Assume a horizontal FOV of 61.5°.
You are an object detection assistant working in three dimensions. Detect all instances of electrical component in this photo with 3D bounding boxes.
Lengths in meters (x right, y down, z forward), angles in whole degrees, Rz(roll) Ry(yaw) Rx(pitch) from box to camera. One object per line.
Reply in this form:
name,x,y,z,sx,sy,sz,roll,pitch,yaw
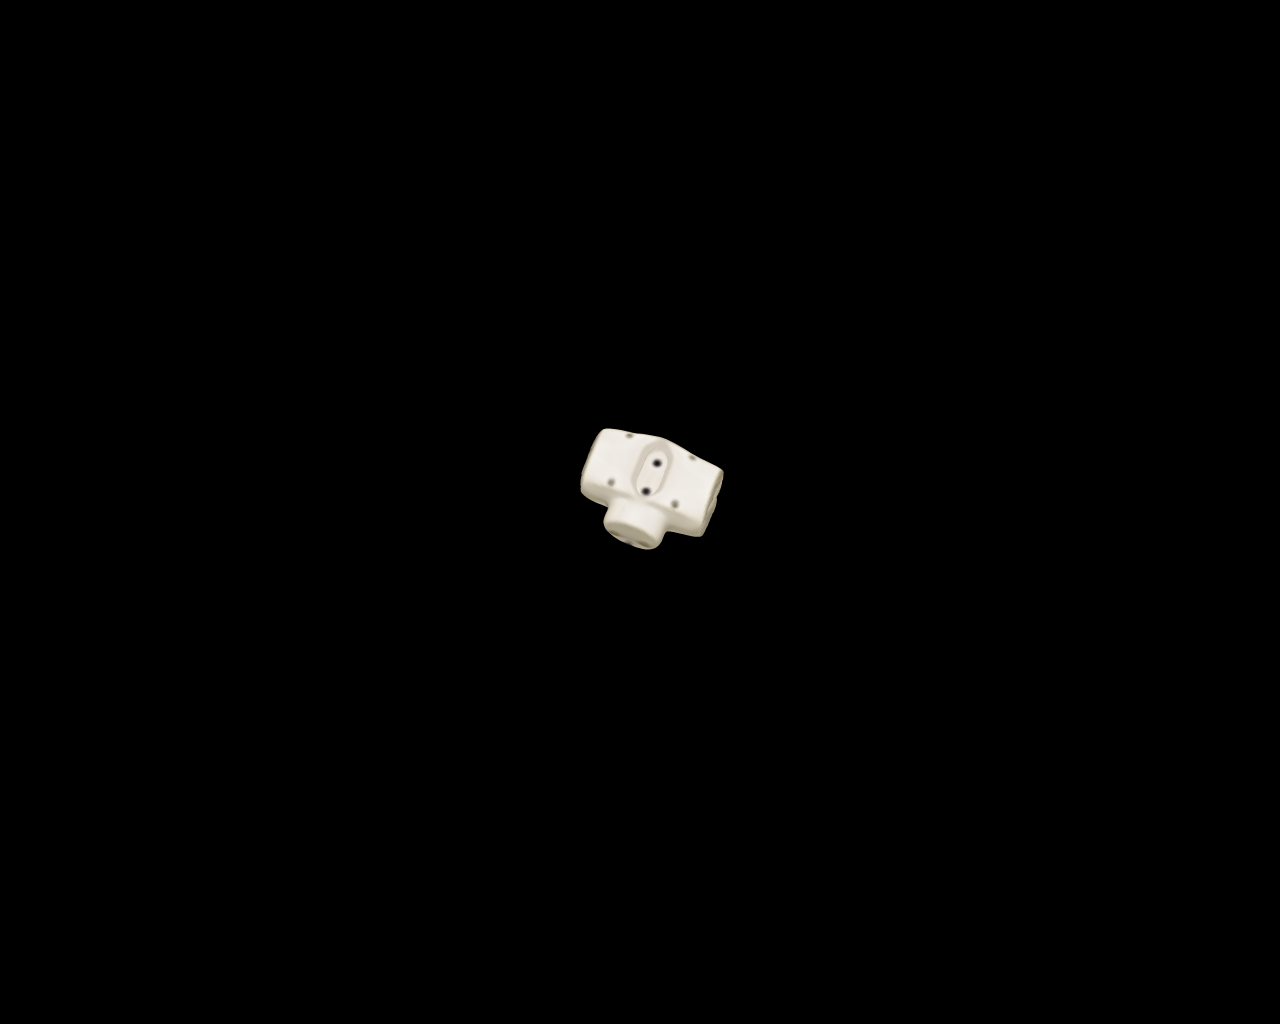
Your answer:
electrical component,0.001,-0.003,0.650,0.077,0.079,0.043,21,-18,7
